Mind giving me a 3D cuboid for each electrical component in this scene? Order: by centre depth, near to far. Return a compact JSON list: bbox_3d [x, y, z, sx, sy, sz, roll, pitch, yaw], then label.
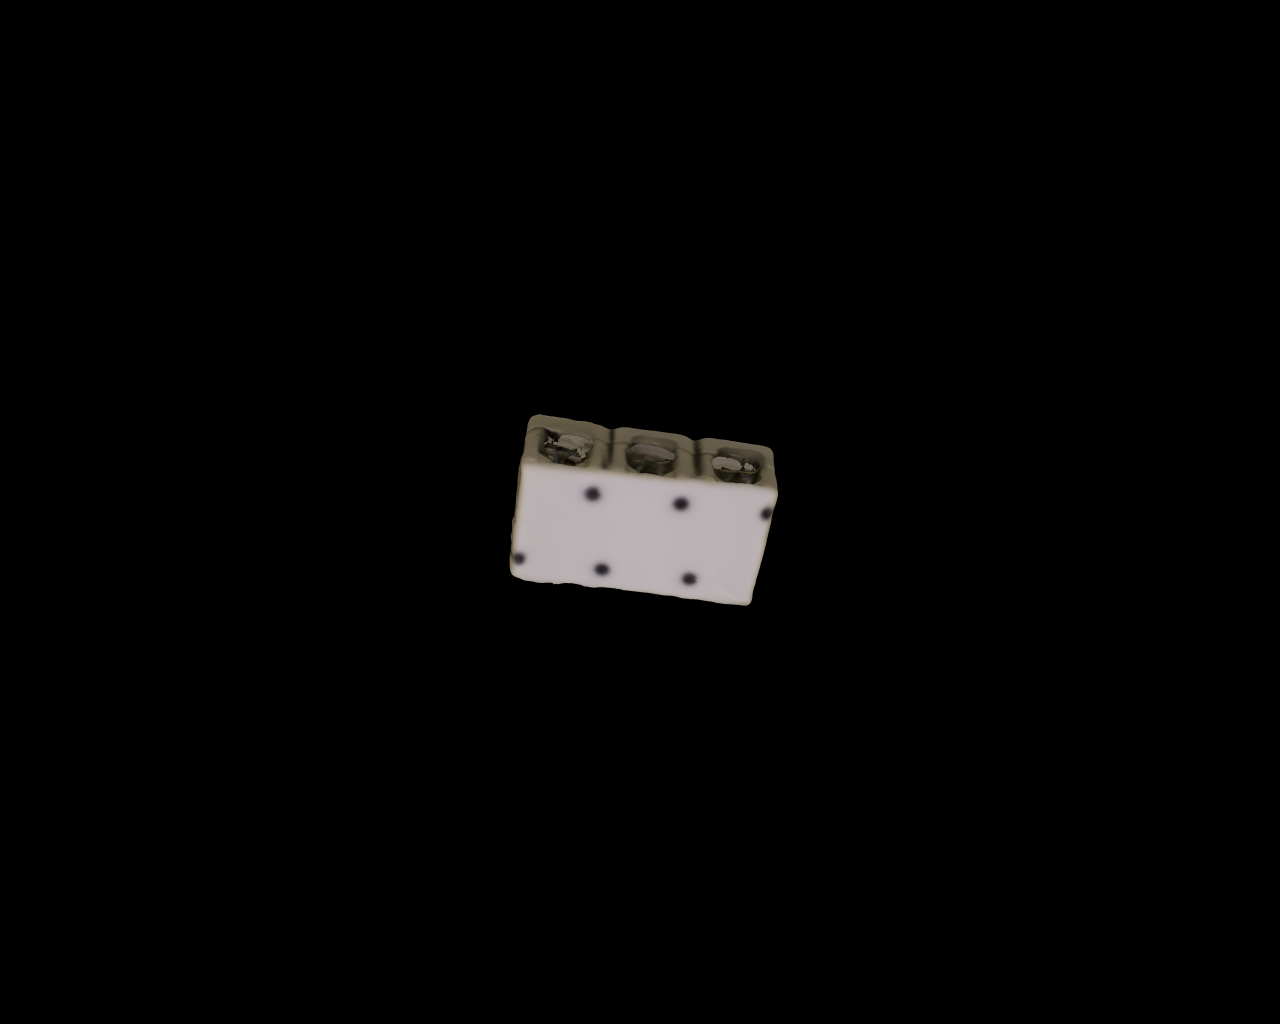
[{"bbox_3d":[0.001,-0.003,0.650,0.150,0.089,0.062,8,34,-5],"label":"electrical component"}]
